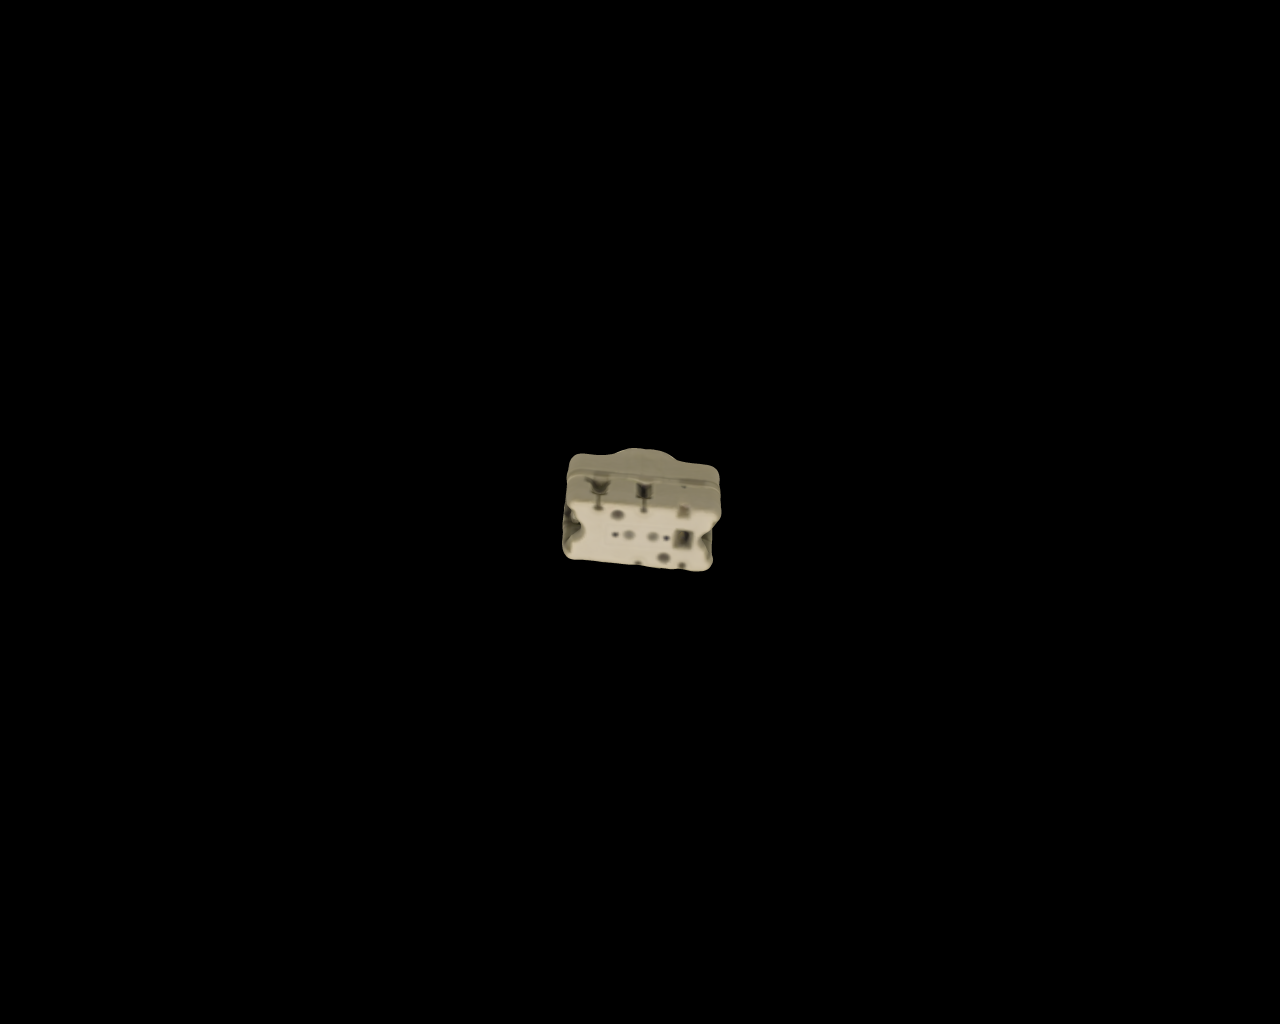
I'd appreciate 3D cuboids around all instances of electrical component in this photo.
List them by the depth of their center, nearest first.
[{"bbox_3d":[0.001,-0.003,0.650,0.089,0.050,0.056,5,37,-4],"label":"electrical component"}]
